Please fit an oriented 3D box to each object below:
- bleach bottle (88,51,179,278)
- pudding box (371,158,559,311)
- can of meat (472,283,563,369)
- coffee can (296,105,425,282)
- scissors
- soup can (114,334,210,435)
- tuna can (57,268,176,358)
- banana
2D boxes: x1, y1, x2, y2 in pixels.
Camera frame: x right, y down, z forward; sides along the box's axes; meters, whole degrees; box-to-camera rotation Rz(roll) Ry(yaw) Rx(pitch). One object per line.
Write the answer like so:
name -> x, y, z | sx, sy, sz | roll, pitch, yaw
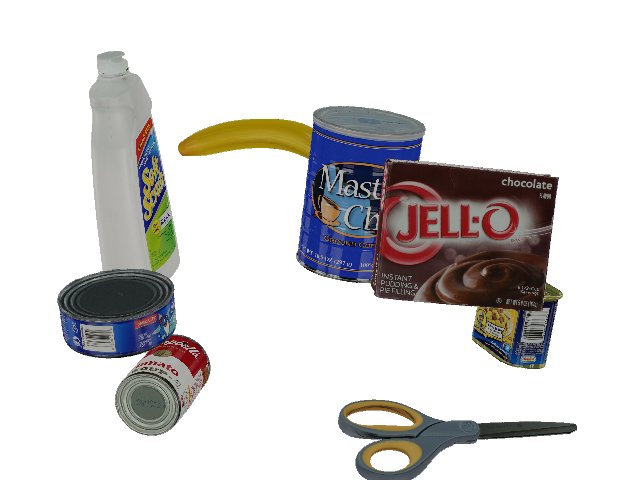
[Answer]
bleach bottle -> -0.205, -0.071, 1.124 | 0.068, 0.251, 0.102 | 3, 26, 17
pudding box -> 0.094, -0.005, 0.703 | 0.113, 0.090, 0.039 | 5, 10, -2
can of meat -> 0.209, 0.082, 1.151 | 0.057, 0.084, 0.102 | 2, 16, -22
coffee can -> 0.036, -0.044, 0.987 | 0.103, 0.140, 0.103 | 6, 19, -2
scissors -> 0.113, 0.170, 0.879 | 0.202, 0.016, 0.096 | 8, 36, 5
soup can -> -0.157, 0.144, 1.066 | 0.068, 0.068, 0.102 | 0, 16, 11
tuna can -> -0.151, 0.054, 0.796 | 0.086, 0.034, 0.086 | -2, 23, 1
banana -> -0.076, -0.124, 1.319 | 0.198, 0.037, 0.069 | 6, 39, 16
